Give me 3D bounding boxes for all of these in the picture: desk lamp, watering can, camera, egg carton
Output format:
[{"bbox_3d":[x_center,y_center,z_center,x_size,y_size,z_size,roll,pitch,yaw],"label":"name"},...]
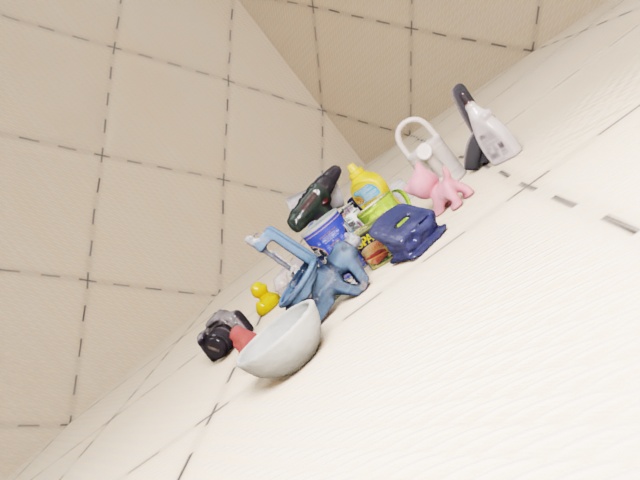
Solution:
[{"bbox_3d":[0.008,-0.080,1.778,0.203,0.213,0.118,-39,7,-3],"label":"desk lamp"},{"bbox_3d":[0.263,-0.215,1.397,0.101,0.194,0.172,-39,7,-6],"label":"watering can"},{"bbox_3d":[-0.267,0.253,1.493,0.143,0.101,0.137,-36,7,21],"label":"camera"},{"bbox_3d":[-0.067,0.097,1.606,0.107,0.069,0.150,-36,7,24],"label":"egg carton"}]

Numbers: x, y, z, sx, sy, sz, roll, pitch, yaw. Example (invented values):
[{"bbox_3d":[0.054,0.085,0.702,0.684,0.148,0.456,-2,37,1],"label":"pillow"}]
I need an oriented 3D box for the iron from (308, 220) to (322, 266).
[{"bbox_3d":[0.014,0.005,1.481,0.119,0.141,0.258,-39,7,-6],"label":"iron"}]

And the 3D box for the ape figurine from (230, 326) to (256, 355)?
[{"bbox_3d":[-0.146,0.212,1.156,0.076,0.092,0.078,-34,8,34],"label":"ape figurine"}]

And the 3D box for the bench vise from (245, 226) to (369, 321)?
[{"bbox_3d":[-0.027,0.043,1.103,0.208,0.220,0.121,-41,8,-23],"label":"bench vise"}]

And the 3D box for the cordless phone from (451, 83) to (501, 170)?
[{"bbox_3d":[0.347,-0.267,1.332,0.094,0.185,0.148,-32,10,44],"label":"cordless phone"}]

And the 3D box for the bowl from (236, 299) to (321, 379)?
[{"bbox_3d":[-0.055,0.179,0.963,0.167,0.075,0.167,-38,7,6],"label":"bowl"}]

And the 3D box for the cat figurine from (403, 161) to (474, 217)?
[{"bbox_3d":[0.236,-0.114,1.191,0.067,0.118,0.127,-42,8,-27],"label":"cat figurine"}]

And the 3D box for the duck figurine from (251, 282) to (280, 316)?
[{"bbox_3d":[-0.165,0.161,1.632,0.077,0.086,0.105,-36,7,22],"label":"duck figurine"}]

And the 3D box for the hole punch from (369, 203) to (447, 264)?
[{"bbox_3d":[0.162,-0.020,1.070,0.109,0.091,0.101,-41,7,-23],"label":"hole punch"}]

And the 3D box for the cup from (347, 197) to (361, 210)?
[{"bbox_3d":[0.155,-0.115,1.740,0.117,0.095,0.092,-36,7,20],"label":"cup"}]

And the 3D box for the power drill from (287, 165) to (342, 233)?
[{"bbox_3d":[0.027,-0.075,1.663,0.230,0.208,0.075,-40,7,-16],"label":"power drill"}]

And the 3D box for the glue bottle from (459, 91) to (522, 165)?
[{"bbox_3d":[0.349,-0.242,1.210,0.037,0.173,0.078,-42,8,-26],"label":"glue bottle"}]
